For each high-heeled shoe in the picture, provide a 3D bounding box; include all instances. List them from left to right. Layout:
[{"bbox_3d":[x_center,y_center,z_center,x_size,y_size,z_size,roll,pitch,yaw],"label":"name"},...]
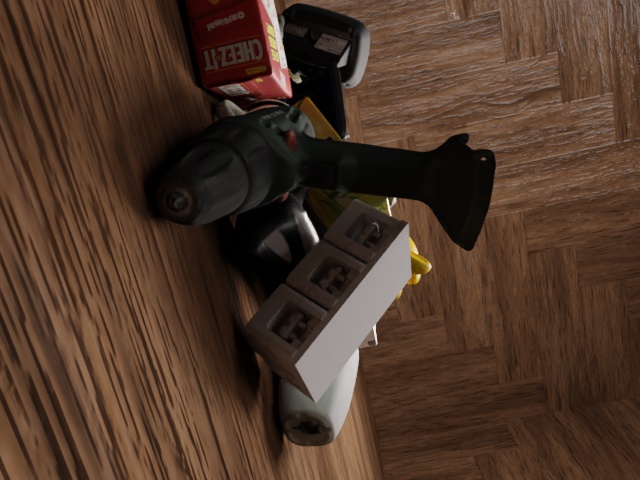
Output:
[{"bbox_3d":[-0.033,0.053,0.527,0.145,0.086,0.248,-58,152,-51],"label":"high-heeled shoe"}]

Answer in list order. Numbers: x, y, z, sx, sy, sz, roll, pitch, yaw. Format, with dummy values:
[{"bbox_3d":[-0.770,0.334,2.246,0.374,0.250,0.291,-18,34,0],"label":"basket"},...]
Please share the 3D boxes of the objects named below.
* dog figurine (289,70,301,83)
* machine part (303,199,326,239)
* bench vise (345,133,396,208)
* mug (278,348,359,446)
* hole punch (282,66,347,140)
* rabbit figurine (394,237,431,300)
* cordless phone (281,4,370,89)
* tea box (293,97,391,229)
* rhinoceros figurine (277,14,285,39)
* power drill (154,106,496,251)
[{"bbox_3d":[-0.071,-0.344,1.017,0.173,0.121,0.190,30,-16,47],"label":"dog figurine"},{"bbox_3d":[-0.002,-0.002,0.763,0.201,0.087,0.201,78,-3,-63],"label":"machine part"},{"bbox_3d":[0.021,-0.114,0.937,0.223,0.129,0.240,55,40,4],"label":"bench vise"},{"bbox_3d":[-0.005,0.157,0.539,0.107,0.081,0.109,-73,160,-58],"label":"mug"},{"bbox_3d":[-0.025,-0.177,0.763,0.116,0.092,0.142,146,-65,-72],"label":"hole punch"},{"bbox_3d":[0.095,0.022,0.881,0.162,0.122,0.173,52,5,33],"label":"rabbit figurine"},{"bbox_3d":[0.008,-0.275,0.856,0.088,0.147,0.184,-64,164,-11],"label":"cordless phone"},{"bbox_3d":[0.010,-0.069,0.624,0.170,0.068,0.098,57,-1,27],"label":"tea box"},{"bbox_3d":[-0.099,-0.324,0.657,0.112,0.073,0.190,-75,157,-57],"label":"rhinoceros figurine"},{"bbox_3d":[0.012,-0.044,0.390,0.232,0.207,0.085,-83,176,-69],"label":"power drill"}]
